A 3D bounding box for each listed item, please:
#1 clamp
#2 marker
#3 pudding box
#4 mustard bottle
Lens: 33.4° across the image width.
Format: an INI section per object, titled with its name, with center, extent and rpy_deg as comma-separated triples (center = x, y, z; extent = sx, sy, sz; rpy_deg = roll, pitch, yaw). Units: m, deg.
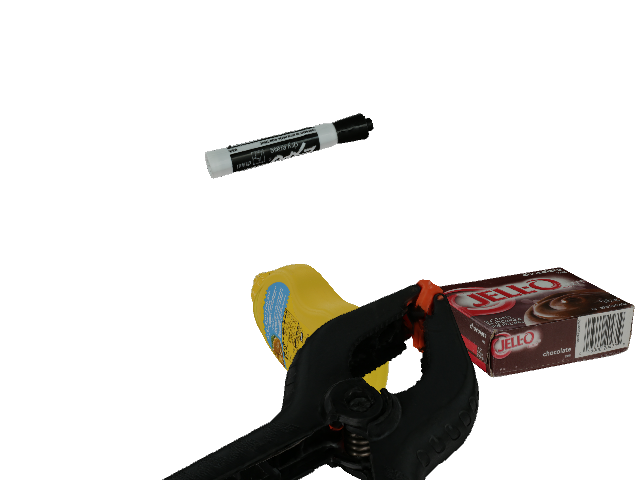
[clamp]
center = 0.021, 0.082, 0.415
extent = 0.120, 0.039, 0.171
rpy_deg = 28, 50, 21
[marker]
center = -0.021, -0.067, 0.750
extent = 0.121, 0.020, 0.020
rpy_deg = -16, 3, -11
[pudding box]
center = 0.144, 0.054, 0.741
extent = 0.113, 0.039, 0.090
rpy_deg = -6, 19, -21
[mustard bottle]
center = -0.012, 0.074, 0.928
extent = 0.058, 0.096, 0.192
rpy_deg = -12, 28, -25
